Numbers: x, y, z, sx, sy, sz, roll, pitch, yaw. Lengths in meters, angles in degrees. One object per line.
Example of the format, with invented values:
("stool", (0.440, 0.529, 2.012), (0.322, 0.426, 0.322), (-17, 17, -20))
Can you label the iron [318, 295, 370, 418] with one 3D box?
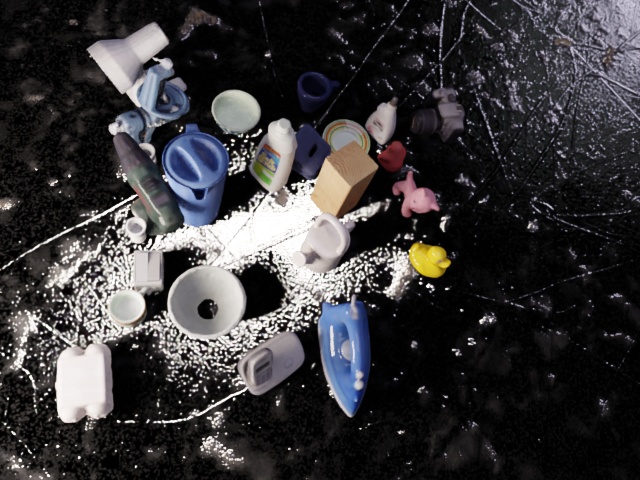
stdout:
("iron", (0.071, 0.249, 1.255), (0.119, 0.141, 0.258), (-2, 69, -13))

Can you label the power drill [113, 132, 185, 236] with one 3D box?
("power drill", (-0.377, -0.101, 1.259), (0.076, 0.208, 0.229), (-32, 78, -22))

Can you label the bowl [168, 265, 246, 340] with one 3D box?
("bowl", (-0.248, 0.144, 1.263), (0.167, 0.074, 0.167), (4, 68, -11))

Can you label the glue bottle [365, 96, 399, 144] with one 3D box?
("glue bottle", (0.170, -0.320, 1.487), (0.078, 0.173, 0.037), (43, 66, 7))

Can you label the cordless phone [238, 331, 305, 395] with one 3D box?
("cordless phone", (-0.096, 0.245, 1.195), (0.148, 0.185, 0.094), (-35, 79, -22))

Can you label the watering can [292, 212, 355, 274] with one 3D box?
("watering can", (0.014, 0.006, 1.310), (0.101, 0.194, 0.173), (31, 65, 1))

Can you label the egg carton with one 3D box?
("egg carton", (-0.475, 0.288, 1.158), (0.107, 0.069, 0.150), (-6, 70, -15))

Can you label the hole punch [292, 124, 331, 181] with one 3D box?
("hole punch", (-0.027, -0.223, 1.450), (0.101, 0.091, 0.109), (30, 65, 1))

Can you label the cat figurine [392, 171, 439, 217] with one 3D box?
("cat figurine", (0.247, -0.115, 1.453), (0.067, 0.117, 0.127), (-17, 73, -18))

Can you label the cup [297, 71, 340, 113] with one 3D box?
("cup", (-0.009, -0.385, 1.517), (0.118, 0.095, 0.091), (-14, 72, -17))

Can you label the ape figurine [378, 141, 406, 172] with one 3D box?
("ape figurine", (0.194, -0.226, 1.499), (0.078, 0.092, 0.076), (-2, 69, -13))

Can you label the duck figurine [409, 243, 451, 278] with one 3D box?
("duck figurine", (0.276, 0.040, 1.414), (0.104, 0.086, 0.078), (38, 66, 4))

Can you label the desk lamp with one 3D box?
("desk lamp", (-0.433, -0.415, 1.369), (0.203, 0.213, 0.118), (-35, 79, -22))

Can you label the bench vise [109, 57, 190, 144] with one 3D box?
("bench vise", (-0.389, -0.315, 1.336), (0.121, 0.219, 0.208), (31, 65, 1))

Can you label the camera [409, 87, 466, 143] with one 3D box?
("camera", (0.317, -0.346, 1.570), (0.137, 0.100, 0.143), (-7, 70, -15))
